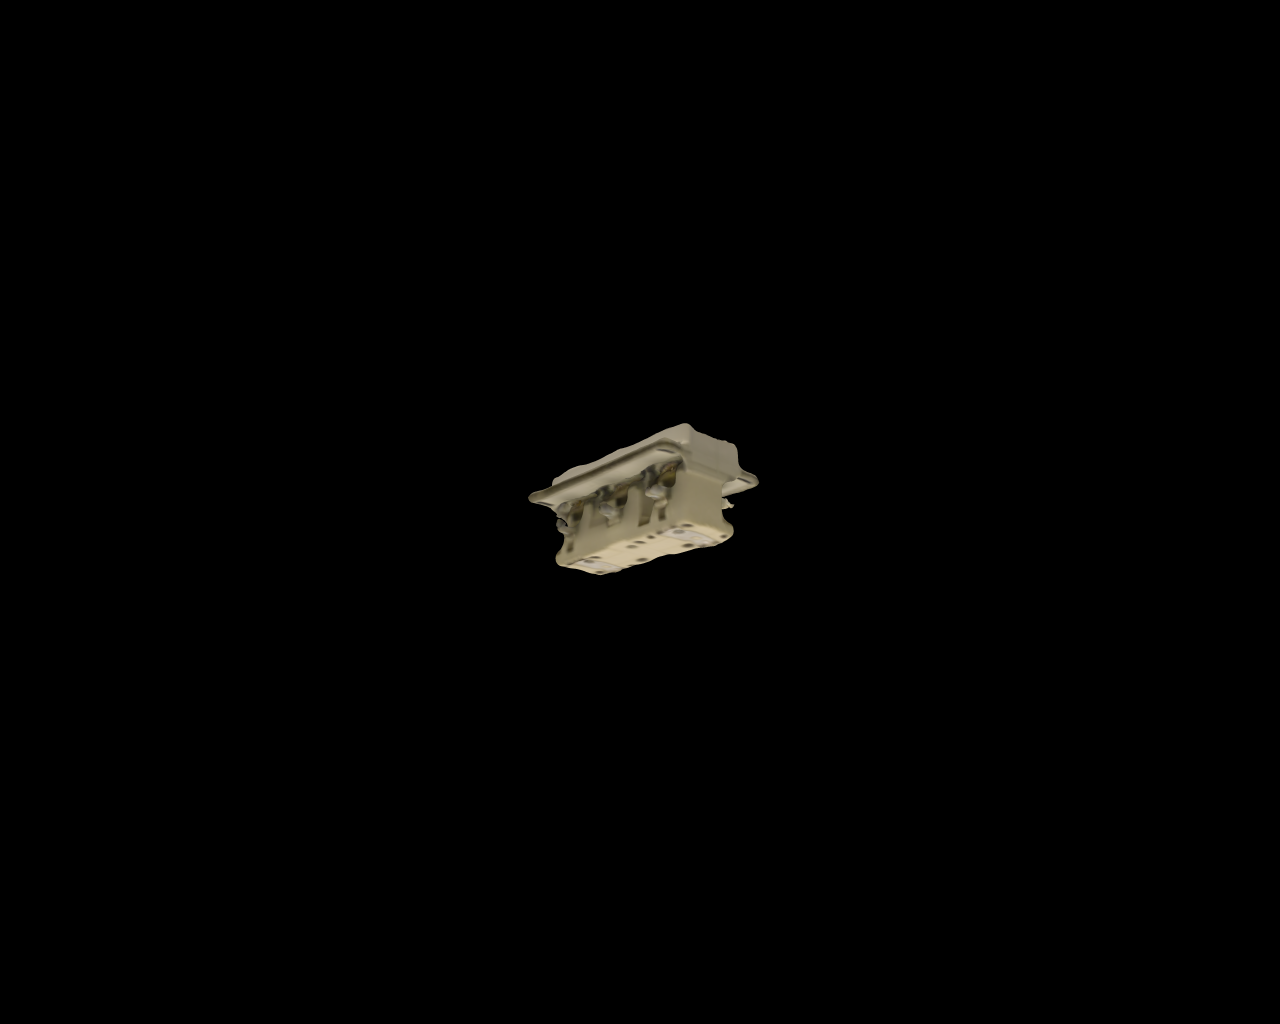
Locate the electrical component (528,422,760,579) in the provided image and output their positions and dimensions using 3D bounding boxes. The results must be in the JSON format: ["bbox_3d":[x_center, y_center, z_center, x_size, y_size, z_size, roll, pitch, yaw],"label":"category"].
[{"bbox_3d":[0.001,-0.003,0.650,0.079,0.063,0.121,17,-26,-41],"label":"electrical component"}]
